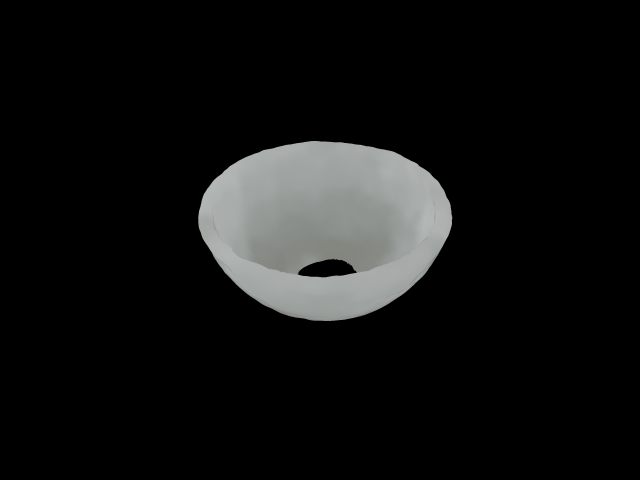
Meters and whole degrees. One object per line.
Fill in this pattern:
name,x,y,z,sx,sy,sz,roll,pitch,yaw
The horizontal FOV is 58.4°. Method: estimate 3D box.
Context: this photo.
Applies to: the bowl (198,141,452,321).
bowl,0.004,0.001,0.400,0.167,0.075,0.167,0,39,0
